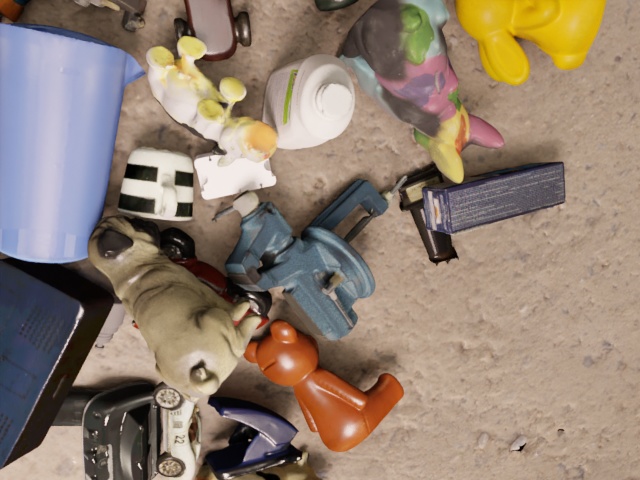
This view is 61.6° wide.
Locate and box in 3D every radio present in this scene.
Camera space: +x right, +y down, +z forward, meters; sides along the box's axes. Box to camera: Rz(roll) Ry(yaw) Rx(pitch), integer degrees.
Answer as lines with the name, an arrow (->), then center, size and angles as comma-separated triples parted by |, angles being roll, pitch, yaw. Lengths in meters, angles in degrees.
radio -> -0.360, 0.137, 0.637 | 0.131, 0.073, 0.229 | 30, 95, 5

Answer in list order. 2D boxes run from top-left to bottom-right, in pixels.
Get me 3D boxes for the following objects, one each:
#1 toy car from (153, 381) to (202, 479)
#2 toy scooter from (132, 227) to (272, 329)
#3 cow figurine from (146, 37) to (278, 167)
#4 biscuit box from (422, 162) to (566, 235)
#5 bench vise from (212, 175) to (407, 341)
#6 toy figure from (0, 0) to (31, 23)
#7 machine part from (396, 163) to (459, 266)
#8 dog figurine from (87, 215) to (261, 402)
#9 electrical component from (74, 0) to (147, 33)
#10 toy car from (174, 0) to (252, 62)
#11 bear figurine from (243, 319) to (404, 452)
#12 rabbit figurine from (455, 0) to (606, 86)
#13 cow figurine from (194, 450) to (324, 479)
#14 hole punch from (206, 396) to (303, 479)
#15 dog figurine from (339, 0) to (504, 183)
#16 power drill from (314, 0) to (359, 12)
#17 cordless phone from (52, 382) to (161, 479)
toy car -> -0.183, 0.229, 0.706 | 0.056, 0.073, 0.201 | 4, 114, -5
toy scooter -> -0.160, 0.081, 0.686 | 0.184, 0.075, 0.135 | 36, 95, -16
cow figurine -> -0.123, -0.138, 0.607 | 0.167, 0.098, 0.068 | 47, 60, 3
biscuit box -> 0.238, -0.060, 0.725 | 0.203, 0.059, 0.062 | -13, 102, -22
bench vise -> 0.003, -0.004, 0.681 | 0.223, 0.129, 0.240 | 48, 66, -5
toy figure -> -0.357, -0.248, 0.565 | 0.154, 0.064, 0.058 | -39, 74, -5
machine part -> 0.155, -0.031, 0.749 | 0.084, 0.039, 0.138 | -28, 107, -14
dog figurine -> -0.173, 0.065, 0.563 | 0.190, 0.172, 0.121 | 43, 84, -19
electrical component -> -0.230, -0.260, 0.575 | 0.078, 0.102, 0.045 | 11, 96, 8
toy car -> -0.133, -0.306, 0.603 | 0.089, 0.053, 0.201 | -11, 111, -7
bear figurine -> -0.001, 0.187, 0.743 | 0.196, 0.132, 0.120 | 49, 126, 9
rabbit figurine -> 0.254, -0.282, 0.683 | 0.173, 0.122, 0.162 | 8, 112, -1
cow figurine -> -0.080, 0.354, 0.761 | 0.195, 0.127, 0.085 | 9, 102, 0
hole punch -> -0.093, 0.253, 0.722 | 0.116, 0.142, 0.092 | -3, 81, -22
dog figurine -> 0.133, -0.176, 0.638 | 0.108, 0.191, 0.219 | -42, 94, -6
power drill -> -0.041, -0.357, 0.572 | 0.207, 0.086, 0.231 | -36, 121, -38
cordless phone -> -0.308, 0.262, 0.707 | 0.184, 0.089, 0.146 | 3, 104, -2
